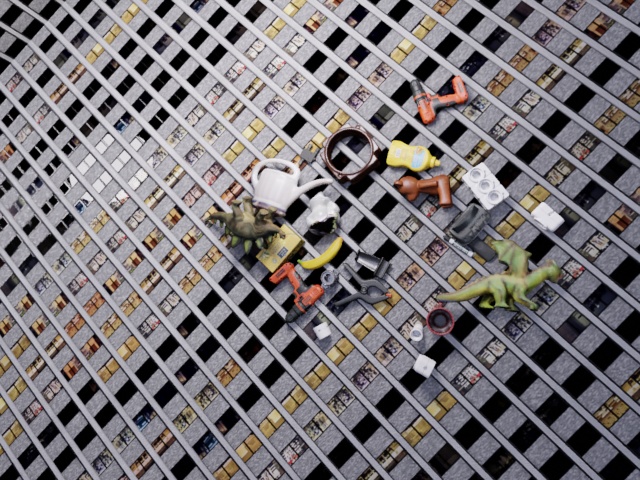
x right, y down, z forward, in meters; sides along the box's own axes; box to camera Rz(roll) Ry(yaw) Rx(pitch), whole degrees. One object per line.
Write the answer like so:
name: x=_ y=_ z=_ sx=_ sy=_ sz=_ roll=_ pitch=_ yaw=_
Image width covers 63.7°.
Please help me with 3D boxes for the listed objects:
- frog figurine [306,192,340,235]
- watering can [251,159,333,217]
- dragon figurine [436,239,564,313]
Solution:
frog figurine: x=0.006 y=-0.099 z=1.959 sx=0.136 sy=0.121 sz=0.163 roll=-39 pitch=39 yaw=14
watering can: x=-0.132 y=-0.192 z=1.984 sx=0.349 sy=0.103 sz=0.225 roll=19 pitch=87 yaw=25
dragon figurine: x=0.612 y=0.118 z=1.742 sx=0.410 sy=0.121 sz=0.245 roll=7 pitch=80 yaw=9
